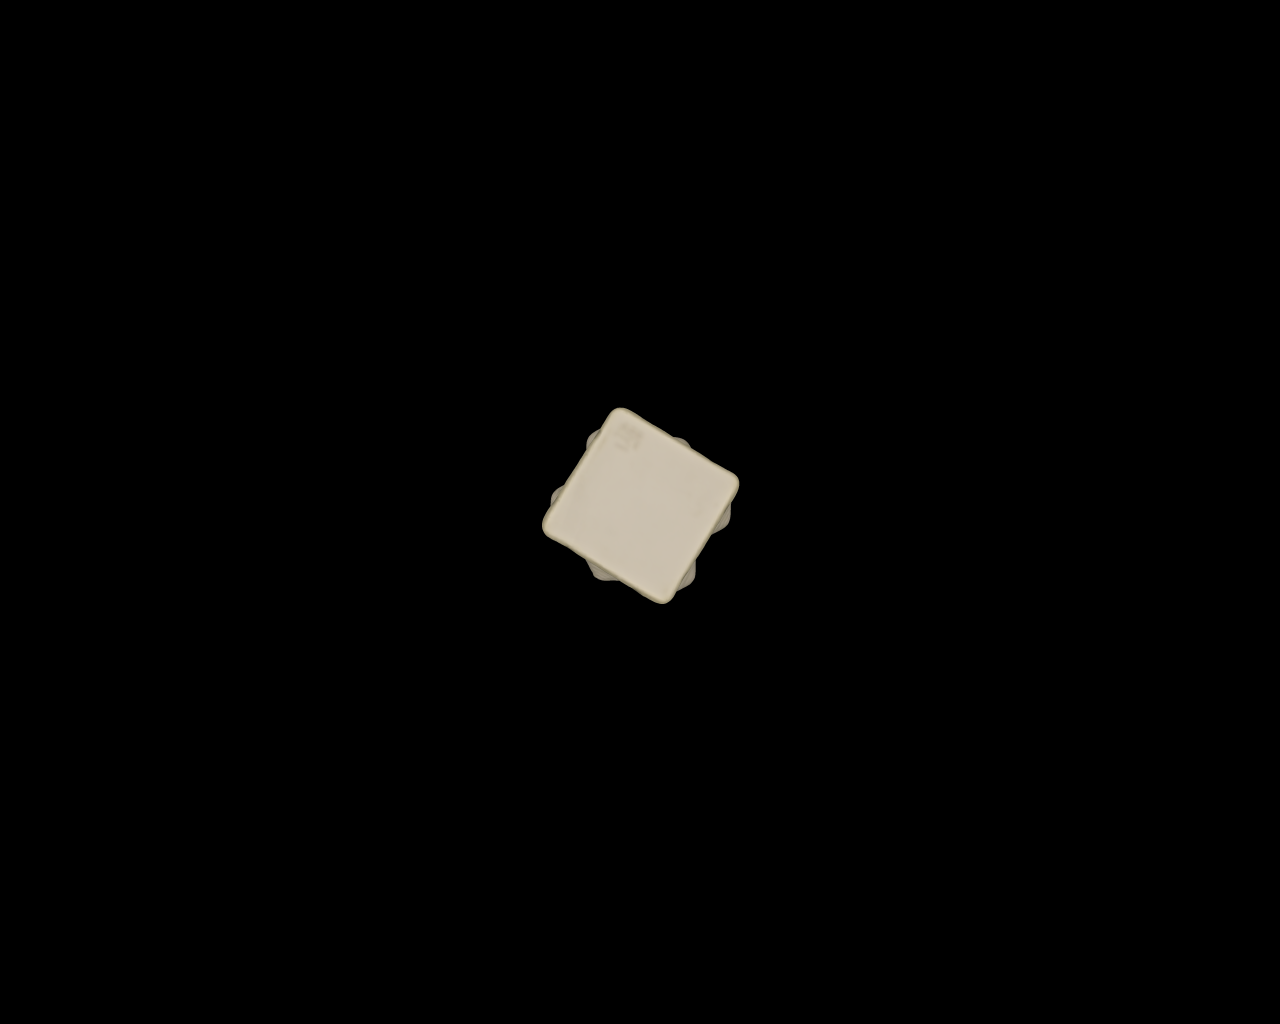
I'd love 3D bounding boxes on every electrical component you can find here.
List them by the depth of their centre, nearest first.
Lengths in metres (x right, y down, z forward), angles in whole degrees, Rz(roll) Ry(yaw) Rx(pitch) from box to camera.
[{"bbox_3d":[0.001,-0.003,0.650,0.100,0.099,0.048,32,-4,2],"label":"electrical component"}]
